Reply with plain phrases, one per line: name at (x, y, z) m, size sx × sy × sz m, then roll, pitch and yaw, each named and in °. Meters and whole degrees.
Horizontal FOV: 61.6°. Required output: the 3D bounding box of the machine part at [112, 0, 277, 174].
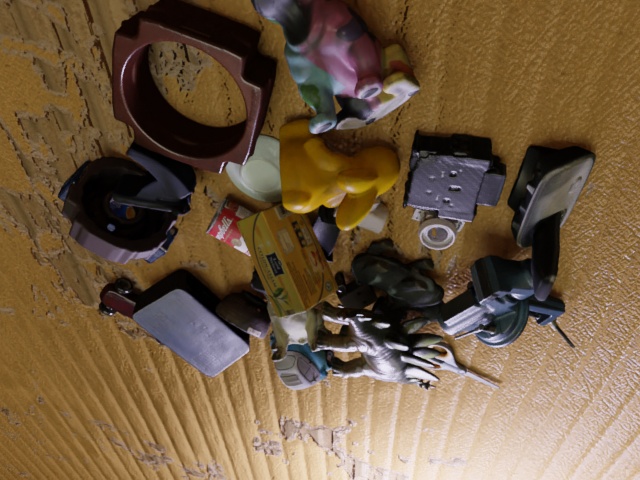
machine part at (-0.170, -0.204, 0.729) m, size 0.201 × 0.087 × 0.201 m, roll 19°, pitch 134°, yaw -3°

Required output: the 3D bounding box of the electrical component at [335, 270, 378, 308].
electrical component at (0.058, 0.097, 0.988) m, size 0.078 × 0.045 × 0.102 m, roll -36°, pitch 122°, yaw 7°

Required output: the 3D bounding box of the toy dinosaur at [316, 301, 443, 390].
toy dinosaur at (0.120, 0.207, 0.979) m, size 0.199 × 0.105 × 0.470 m, roll 3°, pitch 156°, yaw 20°

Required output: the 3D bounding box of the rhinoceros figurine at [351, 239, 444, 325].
rhinoceros figurine at (0.142, 0.080, 0.923) m, size 0.190 × 0.073 × 0.112 m, roll 31°, pitch 132°, yaw -14°

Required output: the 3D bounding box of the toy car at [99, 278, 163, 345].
toy car at (-0.376, 0.154, 1.159) m, size 0.202 × 0.053 × 0.089 m, roll 31°, pitch 113°, yaw -17°

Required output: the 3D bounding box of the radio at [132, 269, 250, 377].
radio at (-0.255, 0.172, 1.103) m, size 0.131 × 0.073 × 0.229 m, roll -35°, pitch 120°, yaw 14°

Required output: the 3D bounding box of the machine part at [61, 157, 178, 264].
machine part at (-0.321, -0.047, 0.870) m, size 0.179 × 0.179 × 0.056 m, roll 33°, pitch 135°, yaw -16°

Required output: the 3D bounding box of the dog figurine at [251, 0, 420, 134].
dog figurine at (0.009, -0.247, 0.632) m, size 0.108 × 0.191 × 0.219 m, roll -28°, pitch 86°, yaw 39°

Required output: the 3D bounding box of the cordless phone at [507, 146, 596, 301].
cordless phone at (0.299, -0.025, 0.698) m, size 0.089 × 0.184 × 0.146 m, roll 13°, pitch 136°, yaw 10°

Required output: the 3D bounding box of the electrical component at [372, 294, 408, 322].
electrical component at (0.133, 0.134, 1.014) m, size 0.063 × 0.021 × 0.094 m, roll 21°, pitch 134°, yaw -6°

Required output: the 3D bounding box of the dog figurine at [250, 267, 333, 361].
dog figurine at (-0.058, 0.109, 1.013) m, size 0.121 × 0.172 × 0.190 m, roll -16°, pitch 93°, yaw -4°

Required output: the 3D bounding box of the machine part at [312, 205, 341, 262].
machine part at (-0.002, -0.003, 0.910) m, size 0.084 × 0.039 × 0.138 m, roll 28°, pitch 136°, yaw -5°

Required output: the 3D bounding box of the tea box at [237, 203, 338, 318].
tea box at (-0.050, 0.027, 0.858) m, size 0.068 × 0.098 × 0.169 m, roll -18°, pitch 95°, yaw 41°

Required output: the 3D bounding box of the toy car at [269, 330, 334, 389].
toy car at (-0.044, 0.257, 1.130) m, size 0.109 × 0.103 × 0.161 m, roll -14°, pitch 130°, yaw 26°

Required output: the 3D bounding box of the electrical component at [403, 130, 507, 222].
electrical component at (0.189, -0.089, 0.757) m, size 0.134 × 0.058 × 0.114 m, roll 9°, pitch 137°, yaw 9°

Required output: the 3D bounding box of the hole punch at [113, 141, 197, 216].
hole punch at (-0.246, -0.104, 0.824) m, size 0.116 × 0.142 × 0.092 m, roll 12°, pitch 110°, yaw -16°

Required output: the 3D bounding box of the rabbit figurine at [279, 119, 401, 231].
rabbit figurine at (0.031, -0.095, 0.750) m, size 0.173 × 0.162 × 0.121 m, roll -4°, pitch 122°, yaw -4°

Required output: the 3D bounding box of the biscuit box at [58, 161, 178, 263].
biscuit box at (-0.355, -0.047, 0.953) m, size 0.063 × 0.059 × 0.202 m, roll -29°, pitch 121°, yaw 37°

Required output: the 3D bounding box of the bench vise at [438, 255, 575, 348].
bench vise at (0.318, 0.096, 0.865) m, size 0.240 × 0.129 × 0.223 m, roll 16°, pitch 129°, yaw -29°
